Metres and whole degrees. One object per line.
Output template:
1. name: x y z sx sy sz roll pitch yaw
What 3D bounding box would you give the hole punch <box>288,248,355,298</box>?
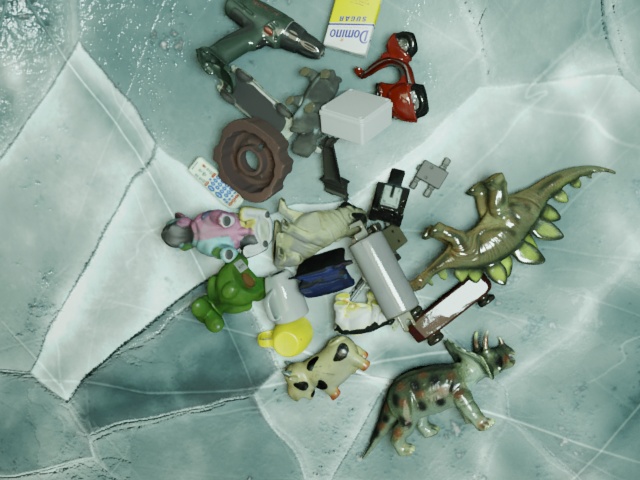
1. hole punch: 0.013 0.083 1.152 0.142 0.116 0.092 -14 102 10

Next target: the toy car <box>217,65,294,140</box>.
1. toy car: -0.135 -0.291 1.157 0.202 0.056 0.073 42 107 3

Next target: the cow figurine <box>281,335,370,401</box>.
1. cow figurine: 0.002 0.286 1.189 0.127 0.085 0.195 44 103 -5

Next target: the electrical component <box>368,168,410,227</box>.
1. electrical component: 0.150 -0.092 1.137 0.075 0.047 0.119 12 58 4

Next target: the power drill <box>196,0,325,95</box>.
1. power drill: -0.133 -0.396 1.102 0.232 0.086 0.207 40 77 8

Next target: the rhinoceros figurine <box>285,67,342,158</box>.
1. rhinoceros figurine: -0.015 -0.266 1.121 0.073 0.112 0.190 17 85 29

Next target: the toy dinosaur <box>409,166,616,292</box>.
1. toy dinosaur: 0.377 -0.034 1.089 0.471 0.105 0.198 -40 93 4

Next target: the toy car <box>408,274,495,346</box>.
1. toy car: 0.276 0.142 1.147 0.202 0.053 0.089 -40 86 6

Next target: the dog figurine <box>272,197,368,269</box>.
1. dog figurine: -0.002 -0.002 1.159 0.191 0.121 0.172 5 139 -13

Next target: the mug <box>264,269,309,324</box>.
1. mug: -0.087 0.124 1.169 0.081 0.109 0.107 -12 98 41

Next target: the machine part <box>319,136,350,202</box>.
1. machine part: 0.027 -0.149 1.120 0.039 0.084 0.138 -28 130 -24

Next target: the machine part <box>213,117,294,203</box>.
1. machine part: -0.141 -0.171 1.142 0.180 0.056 0.179 12 118 23

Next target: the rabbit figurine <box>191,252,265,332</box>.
1. rabbit figurine: -0.214 0.138 1.183 0.121 0.159 0.170 45 116 -9

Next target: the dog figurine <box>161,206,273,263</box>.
1. dog figurine: -0.235 -0.019 1.184 0.219 0.191 0.108 5 104 42

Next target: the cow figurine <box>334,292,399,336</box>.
1. cow figurine: 0.113 0.165 1.157 0.167 0.068 0.098 -1 110 1

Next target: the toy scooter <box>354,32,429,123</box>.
1. toy scooter: 0.144 -0.323 1.103 0.135 0.075 0.183 -11 98 19

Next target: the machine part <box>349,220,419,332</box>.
1. machine part: 0.129 0.070 1.086 0.079 0.079 0.243 -28 84 10

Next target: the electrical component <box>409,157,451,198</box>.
1. electrical component: 0.234 -0.139 1.137 0.063 0.021 0.094 32 100 4

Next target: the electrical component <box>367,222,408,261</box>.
1. electrical component: 0.139 0.001 1.149 0.102 0.078 0.045 52 144 -4

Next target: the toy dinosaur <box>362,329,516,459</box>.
1. toy dinosaur: 0.230 0.331 1.149 0.405 0.131 0.192 -26 80 15
